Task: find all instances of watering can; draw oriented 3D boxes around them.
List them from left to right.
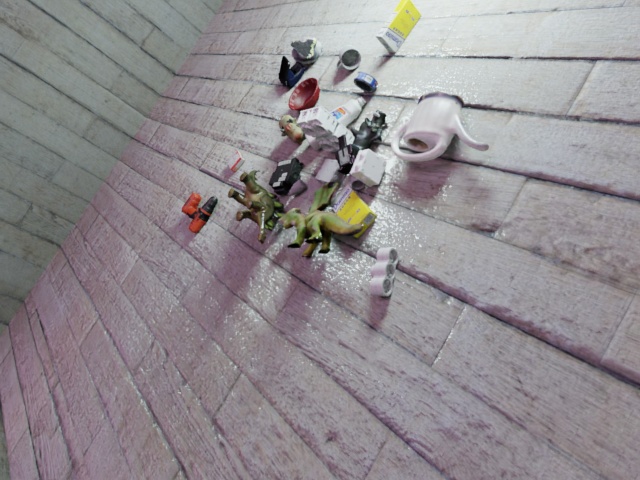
[{"bbox_3d":[0.352,-0.322,1.469,0.348,0.227,0.103,6,-23,49],"label":"watering can"}]

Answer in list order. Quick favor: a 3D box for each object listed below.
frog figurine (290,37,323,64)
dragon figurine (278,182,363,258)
[{"bbox_3d":[-0.056,-0.845,2.295,0.137,0.122,0.161,-28,9,12],"label":"frog figurine"},{"bbox_3d":[0.005,-0.081,1.610,0.121,0.248,0.406,29,-32,-35],"label":"dragon figurine"}]
